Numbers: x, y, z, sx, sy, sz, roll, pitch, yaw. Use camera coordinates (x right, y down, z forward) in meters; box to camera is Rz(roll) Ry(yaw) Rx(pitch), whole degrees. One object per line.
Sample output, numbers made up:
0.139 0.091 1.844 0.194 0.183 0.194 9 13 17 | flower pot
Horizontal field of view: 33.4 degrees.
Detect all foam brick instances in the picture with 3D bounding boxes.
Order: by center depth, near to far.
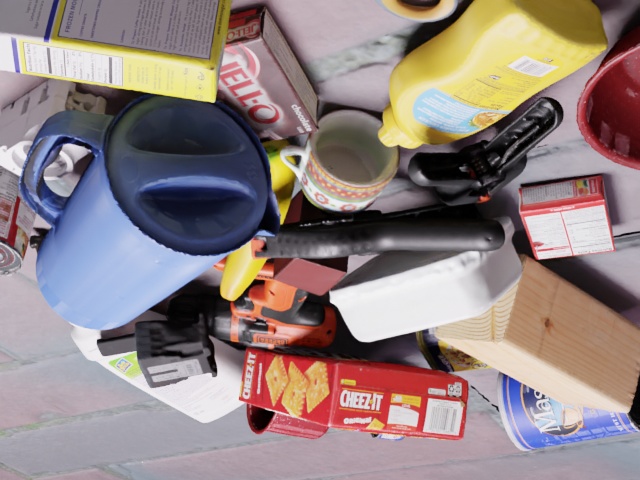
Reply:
-0.006 0.001 0.974 0.053 0.078 0.051 19 148 -21 | foam brick

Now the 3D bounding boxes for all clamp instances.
0.119 -0.057 0.842 0.120 0.039 0.171 -16 165 -5 | clamp
0.047 -0.005 0.886 0.210 0.036 0.164 -6 -173 -6 | clamp

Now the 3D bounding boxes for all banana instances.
-0.054 -0.028 0.935 0.037 0.069 0.198 36 140 17 | banana

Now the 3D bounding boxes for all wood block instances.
0.224 0.094 1.060 0.205 0.091 0.090 29 162 -34 | wood block

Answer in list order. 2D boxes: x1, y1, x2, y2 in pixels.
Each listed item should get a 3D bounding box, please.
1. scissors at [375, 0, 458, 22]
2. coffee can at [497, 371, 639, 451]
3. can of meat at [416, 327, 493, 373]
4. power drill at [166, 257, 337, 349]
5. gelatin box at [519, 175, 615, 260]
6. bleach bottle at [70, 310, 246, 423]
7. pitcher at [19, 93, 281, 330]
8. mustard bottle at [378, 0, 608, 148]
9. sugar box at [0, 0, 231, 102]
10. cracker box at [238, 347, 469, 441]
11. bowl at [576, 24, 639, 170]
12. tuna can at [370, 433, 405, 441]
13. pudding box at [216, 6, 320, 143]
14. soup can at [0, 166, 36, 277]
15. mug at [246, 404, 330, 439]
0.011 -0.182 0.728 0.202 0.016 0.096 -1 149 10 | scissors
0.283 0.175 1.193 0.141 0.103 0.102 -17 143 31 | coffee can
0.154 0.102 1.137 0.084 0.057 0.102 -8 147 18 | can of meat
-0.072 0.050 1.088 0.184 0.057 0.188 5 151 1 | power drill
0.222 -0.019 0.954 0.073 0.030 0.089 -8 147 18 | gelatin box
-0.181 0.122 1.191 0.103 0.068 0.250 -34 136 17 | bleach bottle
-0.156 -0.015 0.859 0.144 0.149 0.243 -24 173 -36 | pitcher
0.107 -0.118 0.778 0.096 0.058 0.192 9 152 -35 | mustard bottle
-0.152 -0.153 0.727 0.176 0.093 0.048 7 148 -3 | sugar box
0.032 0.160 1.146 0.164 0.072 0.214 11 175 -28 | cracker box
0.264 -0.115 0.763 0.162 0.055 0.162 4 149 2 | bowl
0.085 0.196 1.276 0.033 0.086 0.086 9 149 -10 | tuna can
-0.061 -0.121 0.818 0.090 0.039 0.113 -9 146 21 | pudding box
-0.286 -0.028 0.943 0.068 0.102 0.068 4 149 2 | soup can
-0.027 0.185 1.283 0.081 0.093 0.117 15 118 -26 | mug
